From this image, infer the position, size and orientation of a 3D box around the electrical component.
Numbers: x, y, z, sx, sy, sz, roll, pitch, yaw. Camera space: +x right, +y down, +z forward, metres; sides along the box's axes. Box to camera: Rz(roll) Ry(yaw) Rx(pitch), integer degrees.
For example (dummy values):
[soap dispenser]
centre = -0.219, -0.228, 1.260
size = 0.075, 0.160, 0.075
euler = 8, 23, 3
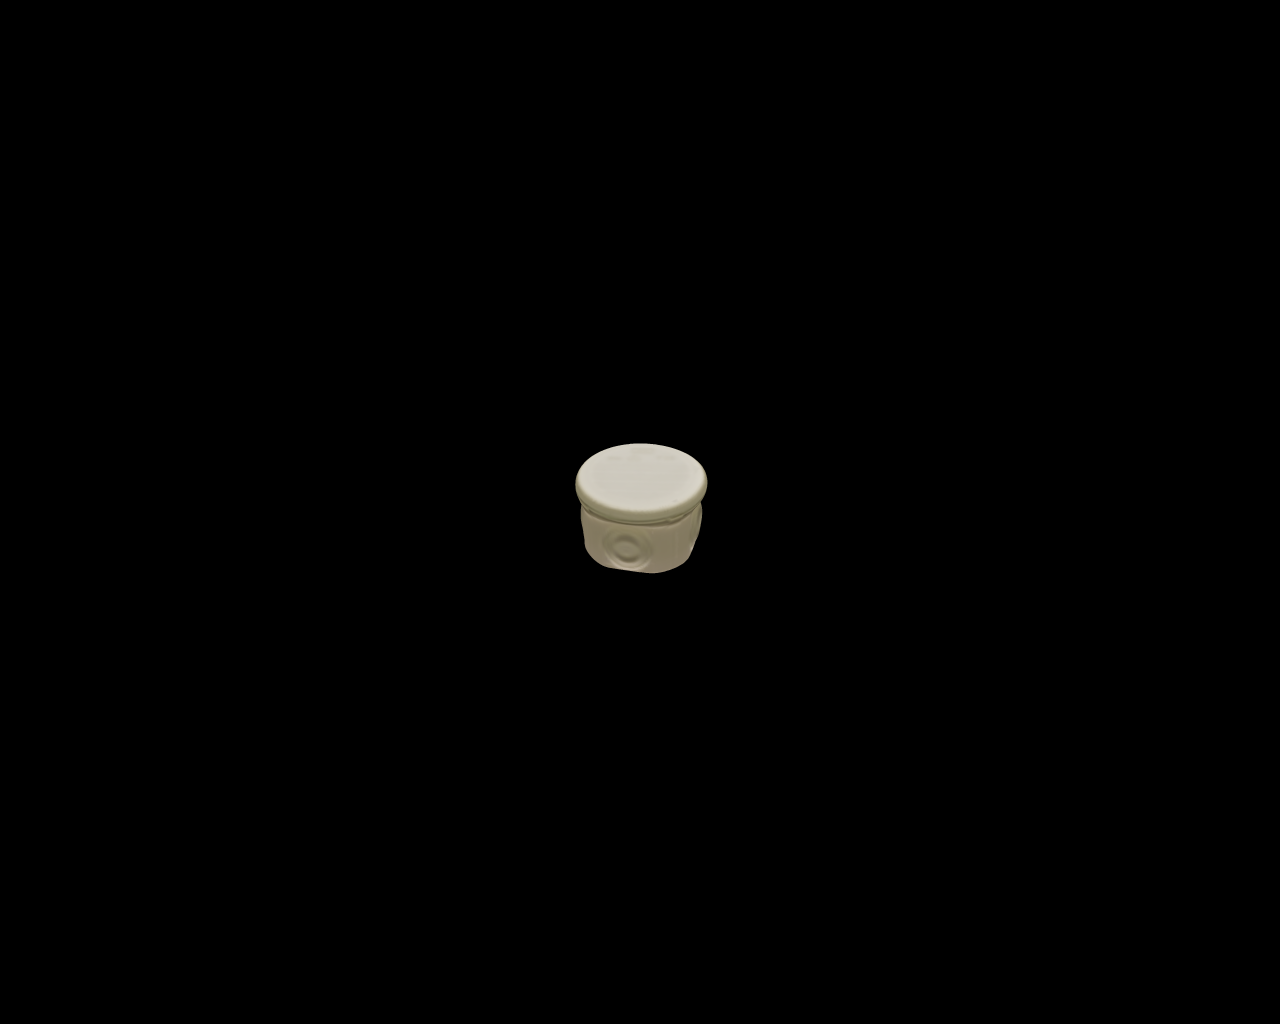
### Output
[electrical component]
centre = 0.001, -0.003, 0.650
size = 0.080, 0.050, 0.080
euler = 0, 35, 0
